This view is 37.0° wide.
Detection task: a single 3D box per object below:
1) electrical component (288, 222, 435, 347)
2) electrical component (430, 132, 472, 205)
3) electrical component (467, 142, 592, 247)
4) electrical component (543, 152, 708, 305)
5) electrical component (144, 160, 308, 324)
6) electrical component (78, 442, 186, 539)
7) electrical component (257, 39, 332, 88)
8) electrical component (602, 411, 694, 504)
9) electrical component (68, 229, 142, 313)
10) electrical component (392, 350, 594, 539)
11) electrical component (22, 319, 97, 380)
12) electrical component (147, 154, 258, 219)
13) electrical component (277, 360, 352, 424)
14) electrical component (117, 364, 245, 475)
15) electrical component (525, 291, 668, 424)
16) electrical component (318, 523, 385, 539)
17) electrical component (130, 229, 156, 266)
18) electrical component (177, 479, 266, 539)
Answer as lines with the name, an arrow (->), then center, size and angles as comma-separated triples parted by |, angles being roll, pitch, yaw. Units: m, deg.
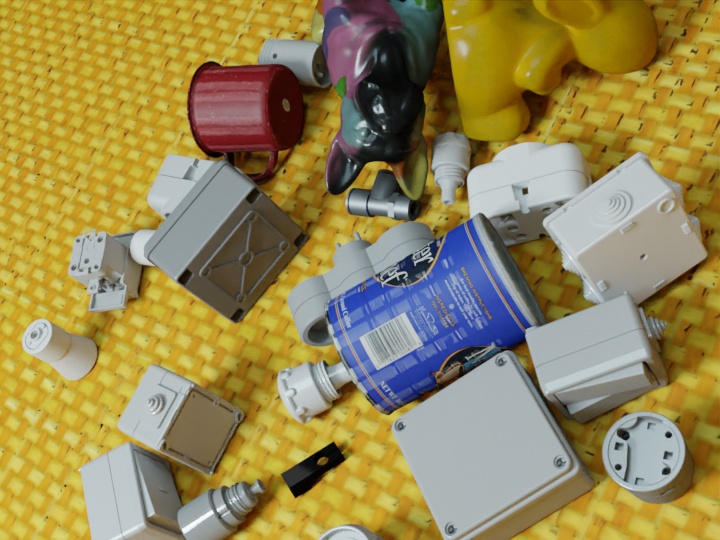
electrical component -> 0.000, 0.000, 0.907 | 0.138, 0.052, 0.073 | -31, 54, 11
electrical component -> 0.077, -0.085, 0.921 | 0.035, 0.035, 0.061 | -6, 65, 26
electrical component -> 0.137, -0.063, 0.865 | 0.095, 0.054, 0.059 | -14, 59, 22
electrical component -> 0.196, -0.022, 0.785 | 0.100, 0.099, 0.048 | -36, 41, 8
electrical component -> -0.116, -0.023, 0.948 | 0.056, 0.109, 0.108 | 37, 86, 34
electrical component -> -0.189, 0.190, 0.904 | 0.061, 0.062, 0.096 | -29, 55, 12
electrical component -> -0.067, -0.204, 1.055 | 0.081, 0.043, 0.043 | 12, 71, 33
electrical component -> 0.199, 0.130, 0.735 | 0.055, 0.047, 0.055 | -13, 60, 23
electrical component -> -0.244, -0.004, 1.035 | 0.042, 0.064, 0.081 | -9, 61, 23
electrical component -> 0.095, 0.134, 0.783 | 0.109, 0.056, 0.108 | -34, 54, 9
electrical component -> -0.286, 0.073, 1.015 | 0.044, 0.065, 0.044 | -13, 60, 23
electrical component -> -0.151, -0.068, 1.024 | 0.095, 0.054, 0.059 | 13, 72, 33
electrical component -> -0.033, 0.094, 0.882 | 0.062, 0.048, 0.048 | -26, 55, 6
electrical component -> -0.155, 0.122, 0.900 | 0.061, 0.096, 0.061 | 19, 76, 35
electrical component -> 0.177, 0.064, 0.772 | 0.096, 0.062, 0.061 | -23, 56, 17
electrical component -> -0.002, 0.219, 0.790 | 0.078, 0.057, 0.058 | 28, 81, 36
electrical component -> -0.187, -0.020, 1.027 | 0.065, 0.044, 0.044 | 7, 68, 36
electrical component -> -0.111, 0.195, 0.873 | 0.078, 0.040, 0.040 | -34, 54, 9
